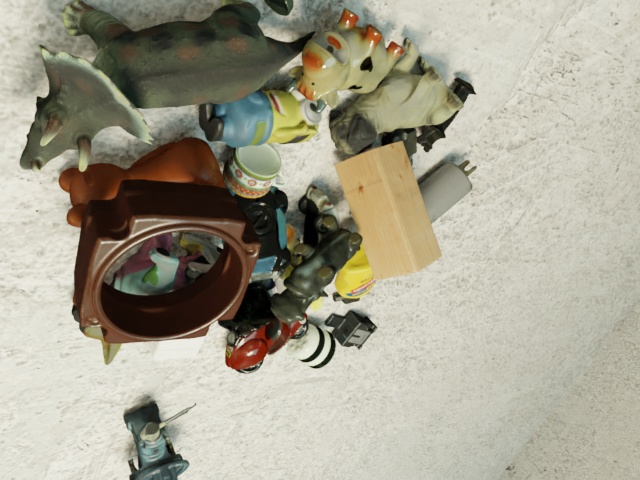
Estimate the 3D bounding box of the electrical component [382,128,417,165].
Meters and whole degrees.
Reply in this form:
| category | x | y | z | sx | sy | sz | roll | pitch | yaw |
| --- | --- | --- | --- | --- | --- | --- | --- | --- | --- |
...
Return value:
| category | x | y | z | sx | sy | sz | roll | pitch | yaw |
| --- | --- | --- | --- | --- | --- | --- | --- | --- | --- |
| electrical component | 0.142 | -0.159 | 0.957 | 0.078 | 0.045 | 0.102 | -22 | 136 | -20 |

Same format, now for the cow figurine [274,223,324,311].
| category | x | y | z | sx | sy | sz | roll | pitch | yaw |
| --- | --- | --- | --- | --- | --- | --- | --- | --- | --- |
| cow figurine | -0.054 | 0.046 | 0.948 | 0.068 | 0.098 | 0.167 | -18 | 104 | -18 |

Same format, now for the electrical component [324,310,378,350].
| category | x | y | z | sx | sy | sz | roll | pitch | yaw |
| --- | --- | --- | --- | --- | --- | --- | --- | --- | --- |
| electrical component | 0.066 | 0.198 | 1.203 | 0.075 | 0.048 | 0.119 | -51 | 140 | 9 |

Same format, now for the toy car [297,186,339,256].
| category | x | y | z | sx | sy | sz | roll | pitch | yaw |
| --- | --- | --- | --- | --- | --- | --- | --- | --- | --- |
| toy car | -0.002 | -0.003 | 0.957 | 0.056 | 0.074 | 0.201 | -15 | 133 | -23 |

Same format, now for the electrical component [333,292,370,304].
| category | x | y | z | sx | sy | sz | roll | pitch | yaw |
| --- | --- | --- | --- | --- | --- | --- | --- | --- | --- |
| electrical component | 0.071 | 0.104 | 1.144 | 0.094 | 0.021 | 0.063 | -6 | 127 | -34 |

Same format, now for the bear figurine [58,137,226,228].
| category | x | y | z | sx | sy | sz | roll | pitch | yaw |
| --- | --- | --- | --- | --- | --- | --- | --- | --- | --- |
| bear figurine | -0.225 | -0.056 | 0.707 | 0.196 | 0.120 | 0.131 | -26 | 140 | -15 |

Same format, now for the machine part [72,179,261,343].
| category | x | y | z | sx | sy | sz | roll | pitch | yaw |
| --- | --- | --- | --- | --- | --- | --- | --- | --- | --- |
| machine part | -0.187 | 0.033 | 0.661 | 0.201 | 0.087 | 0.201 | 3 | 125 | -33 |

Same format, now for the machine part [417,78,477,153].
| category | x | y | z | sx | sy | sz | roll | pitch | yaw |
| --- | --- | --- | --- | --- | --- | --- | --- | --- | --- |
| machine part | 0.224 | -0.222 | 0.961 | 0.139 | 0.039 | 0.084 | -55 | 153 | 9 |

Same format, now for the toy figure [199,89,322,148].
| category | x | y | z | sx | sy | sz | roll | pitch | yaw |
| --- | --- | --- | --- | --- | --- | --- | --- | --- | --- |
| toy figure | -0.081 | -0.169 | 0.745 | 0.180 | 0.089 | 0.082 | -16 | 95 | -33 |

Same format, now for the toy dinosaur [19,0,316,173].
| category | x | y | z | sx | sy | sz | roll | pitch | yaw |
| --- | --- | --- | --- | --- | --- | --- | --- | --- | --- |
| toy dinosaur | -0.141 | -0.193 | 0.598 | 0.405 | 0.192 | 0.131 | -21 | 137 | -21 |

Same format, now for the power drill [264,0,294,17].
| category | x | y | z | sx | sy | sz | roll | pitch | yaw |
| --- | --- | --- | --- | --- | --- | --- | --- | --- | --- |
| power drill | 0.016 | -0.364 | 0.658 | 0.207 | 0.086 | 0.231 | -34 | 137 | -3 |

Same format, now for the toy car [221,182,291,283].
| category | x | y | z | sx | sy | sz | roll | pitch | yaw |
| --- | --- | --- | --- | --- | --- | --- | --- | --- | --- |
| toy car | -0.105 | -0.011 | 0.840 | 0.109 | 0.161 | 0.103 | -9 | 173 | -20 |

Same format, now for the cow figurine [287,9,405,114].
| category | x | y | z | sx | sy | sz | roll | pitch | yaw |
| --- | --- | --- | --- | --- | --- | --- | --- | --- | --- |
| cow figurine | 0.032 | -0.240 | 0.737 | 0.127 | 0.085 | 0.195 | -58 | 165 | 23 |

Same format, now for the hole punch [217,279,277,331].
| category | x | y | z | sx | sy | sz | roll | pitch | yaw |
| --- | --- | --- | --- | --- | --- | --- | --- | --- | --- |
| hole punch | -0.137 | 0.085 | 0.934 | 0.116 | 0.092 | 0.142 | -10 | 140 | 8 |

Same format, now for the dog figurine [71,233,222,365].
| category | x | y | z | sx | sy | sz | roll | pitch | yaw |
| --- | --- | --- | --- | --- | --- | --- | --- | --- | --- |
| dog figurine | -0.257 | 0.091 | 0.816 | 0.191 | 0.109 | 0.219 | 24 | 112 | -39 |

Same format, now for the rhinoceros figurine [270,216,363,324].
| category | x | y | z | sx | sy | sz | roll | pitch | yaw |
| --- | --- | --- | --- | --- | --- | --- | --- | --- | --- |
| rhinoceros figurine | -0.008 | 0.049 | 0.863 | 0.190 | 0.073 | 0.112 | -49 | 165 | -23 |

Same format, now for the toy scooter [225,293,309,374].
| category | x | y | z | sx | sy | sz | roll | pitch | yaw |
| --- | --- | --- | --- | --- | --- | --- | --- | --- | --- |
| toy scooter | -0.107 | 0.168 | 1.023 | 0.184 | 0.075 | 0.135 | -29 | 138 | -19 |

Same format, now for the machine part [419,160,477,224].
| category | x | y | z | sx | sy | sz | roll | pitch | yaw |
| --- | --- | --- | --- | --- | --- | --- | --- | --- | --- |
| machine part | 0.212 | -0.073 | 1.059 | 0.243 | 0.079 | 0.079 | -40 | 139 | -4 |

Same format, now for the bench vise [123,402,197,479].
| category | x | y | z | sx | sy | sz | roll | pitch | yaw |
| --- | --- | --- | --- | --- | --- | --- | --- | --- | --- |
| bench vise | -0.292 | 0.435 | 0.998 | 0.129 | 0.241 | 0.223 | -8 | 145 | -38 |

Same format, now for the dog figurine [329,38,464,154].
| category | x | y | z | sx | sy | sz | roll | pitch | yaw |
| --- | --- | --- | --- | --- | --- | --- | --- | --- | --- |
| dog figurine | 0.121 | -0.202 | 0.879 | 0.190 | 0.121 | 0.172 | -41 | 136 | 20 |
